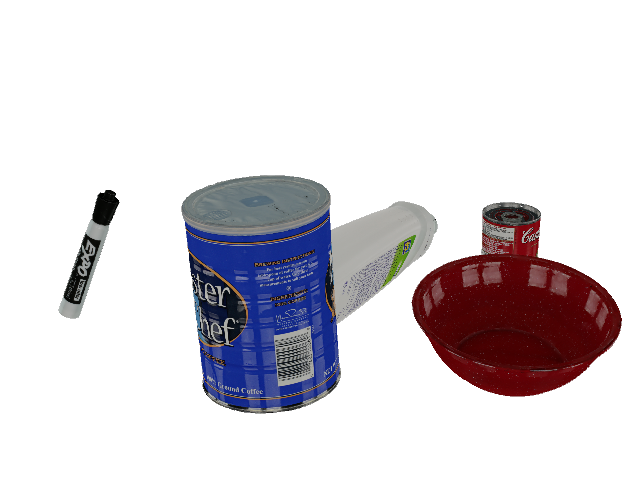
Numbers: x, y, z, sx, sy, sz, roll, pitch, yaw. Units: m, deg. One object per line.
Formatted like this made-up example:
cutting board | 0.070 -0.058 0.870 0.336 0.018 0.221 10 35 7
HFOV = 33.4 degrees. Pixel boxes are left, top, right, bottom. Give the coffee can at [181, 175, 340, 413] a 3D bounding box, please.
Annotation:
coffee can | -0.040 0.036 0.757 0.103 0.140 0.103 -4 22 1

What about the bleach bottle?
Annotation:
bleach bottle | 0.043 0.022 1.067 0.068 0.103 0.250 37 33 20

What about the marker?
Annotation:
marker | -0.197 0.012 0.909 0.020 0.121 0.020 20 21 -8

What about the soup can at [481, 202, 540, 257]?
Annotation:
soup can | 0.223 0.014 1.263 0.068 0.102 0.068 -1 22 0

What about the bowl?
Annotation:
bowl | 0.152 0.074 0.845 0.162 0.055 0.162 0 31 0
